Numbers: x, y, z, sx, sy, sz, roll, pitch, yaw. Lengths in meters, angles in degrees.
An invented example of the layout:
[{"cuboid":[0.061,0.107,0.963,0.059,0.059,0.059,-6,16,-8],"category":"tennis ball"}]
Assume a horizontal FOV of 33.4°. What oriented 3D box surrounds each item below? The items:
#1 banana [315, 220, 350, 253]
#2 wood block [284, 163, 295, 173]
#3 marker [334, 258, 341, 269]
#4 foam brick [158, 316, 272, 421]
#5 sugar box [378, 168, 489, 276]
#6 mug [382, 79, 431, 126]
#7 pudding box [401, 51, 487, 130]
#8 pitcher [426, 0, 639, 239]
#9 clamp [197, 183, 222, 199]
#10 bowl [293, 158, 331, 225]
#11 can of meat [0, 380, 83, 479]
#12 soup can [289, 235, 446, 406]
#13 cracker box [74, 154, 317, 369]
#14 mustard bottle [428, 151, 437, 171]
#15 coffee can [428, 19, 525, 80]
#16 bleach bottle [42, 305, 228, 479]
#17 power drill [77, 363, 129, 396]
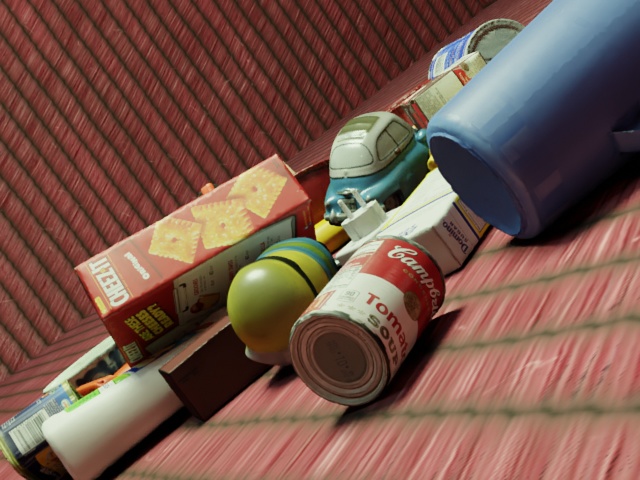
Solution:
[{"cuboid":[-0.012,0.008,1.232,0.198,0.037,0.069,-35,9,10],"category":"banana"},{"cuboid":[-0.104,-0.008,1.453,0.205,0.090,0.091,-41,-13,-32],"category":"wood block"},{"cuboid":[0.015,0.028,1.058,0.020,0.020,0.121,-37,8,-6],"category":"marker"},{"cuboid":[-0.089,0.107,0.907,0.078,0.053,0.051,-38,8,-15],"category":"foam brick"},{"cuboid":[0.100,-0.019,0.867,0.094,0.048,0.176,-30,14,40],"category":"sugar box"},{"cuboid":[0.123,-0.148,1.406,0.117,0.081,0.093,-29,11,46],"category":"mug"},{"cuboid":[0.162,-0.153,1.235,0.113,0.090,0.039,-38,9,-19],"category":"pudding box"},{"cuboid":[0.199,-0.110,0.729,0.242,0.145,0.149,-41,-4,-10],"category":"pitcher"},{"cuboid":[-0.097,-0.004,1.093,0.120,0.039,0.171,-39,-28,3],"category":"clamp"},{"cuboid":[-0.015,-0.029,1.283,0.162,0.055,0.162,-32,-16,-10],"category":"bowl"},{"cuboid":[-0.259,0.191,1.041,0.084,0.057,0.102,-35,-24,-11],"category":"can of meat"},{"cuboid":[0.031,0.049,0.671,0.069,0.068,0.102,-31,10,37],"category":"soup can"},{"cuboid":[-0.107,0.031,1.014,0.213,0.072,0.164,-30,-27,-11],"category":"cracker box"},{"cuboid":[0.174,-0.126,1.135,0.191,0.058,0.096,-41,9,-35],"category":"mustard bottle"},{"cuboid":[0.210,-0.218,1.372,0.102,0.103,0.140,-38,7,-11],"category":"coffee can"},{"cuboid":[-0.131,0.123,0.976,0.250,0.068,0.103,-35,2,-15],"category":"bleach bottle"},{"cuboid":[-0.162,0.123,1.135,0.187,0.057,0.185,-38,3,-32],"category":"power drill"}]
